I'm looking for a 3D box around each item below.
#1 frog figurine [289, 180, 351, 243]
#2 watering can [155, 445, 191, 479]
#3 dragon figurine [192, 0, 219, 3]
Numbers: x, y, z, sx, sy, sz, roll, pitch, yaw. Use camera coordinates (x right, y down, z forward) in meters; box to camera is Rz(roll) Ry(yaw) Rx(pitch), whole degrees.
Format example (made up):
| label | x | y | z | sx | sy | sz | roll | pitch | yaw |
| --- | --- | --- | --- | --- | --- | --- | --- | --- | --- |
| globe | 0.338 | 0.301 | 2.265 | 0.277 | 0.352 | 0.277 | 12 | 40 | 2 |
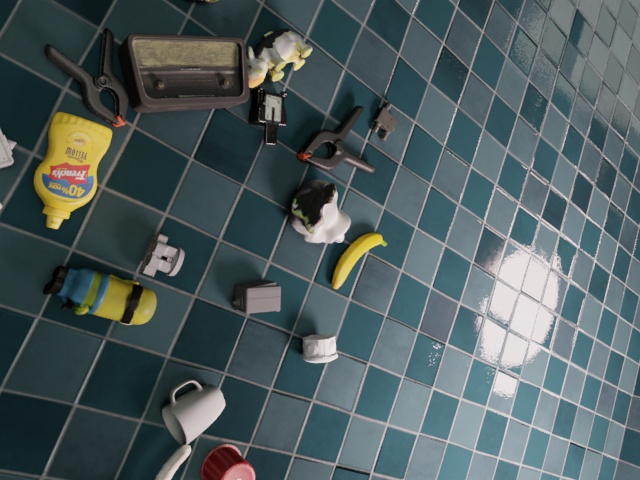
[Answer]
| label | x | y | z | sx | sy | sz | roll | pitch | yaw |
| --- | --- | --- | --- | --- | --- | --- | --- | --- | --- |
| frog figurine | 0.004 | -0.059 | 1.164 | 0.158 | 0.123 | 0.139 | 39 | 57 | -67 |
| watering can | -0.358 | 0.538 | 0.909 | 0.351 | 0.104 | 0.222 | -25 | 106 | -30 |
| dragon figurine | -0.240 | -0.579 | 0.978 | 0.414 | 0.123 | 0.239 | -25 | 113 | -30 |
